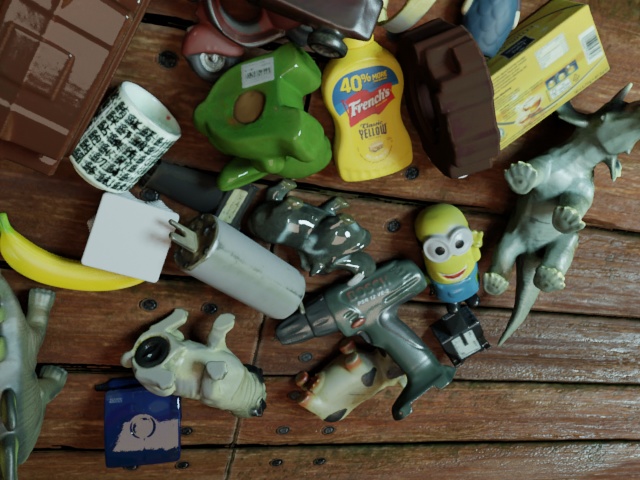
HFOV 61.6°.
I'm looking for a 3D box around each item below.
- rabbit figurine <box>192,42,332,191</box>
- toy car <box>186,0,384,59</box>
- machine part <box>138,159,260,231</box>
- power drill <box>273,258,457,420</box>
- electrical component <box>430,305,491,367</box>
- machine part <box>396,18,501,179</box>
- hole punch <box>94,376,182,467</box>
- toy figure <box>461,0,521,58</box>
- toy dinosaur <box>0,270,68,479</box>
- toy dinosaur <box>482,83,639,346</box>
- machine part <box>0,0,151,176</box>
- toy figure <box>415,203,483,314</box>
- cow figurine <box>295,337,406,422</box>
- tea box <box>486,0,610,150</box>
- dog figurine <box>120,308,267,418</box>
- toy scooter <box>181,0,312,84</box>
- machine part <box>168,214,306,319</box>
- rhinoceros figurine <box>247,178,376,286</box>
[{"bbox_3d":[-0.051,-0.107,0.601,0.159,0.121,0.170,-19,160,16],"label":"rabbit figurine"},{"bbox_3d":[-0.042,-0.235,0.486,0.202,0.053,0.089,19,88,-11],"label":"toy car"},{"bbox_3d":[-0.149,-0.060,0.657,0.139,0.039,0.084,17,122,-26],"label":"machine part"},{"bbox_3d":[0.077,0.149,0.772,0.232,0.207,0.086,-34,166,-4],"label":"power drill"},{"bbox_3d":[0.222,0.146,0.874,0.075,0.048,0.119,-34,122,6],"label":"electrical component"},{"bbox_3d":[0.138,-0.155,0.601,0.056,0.179,0.179,-21,123,2],"label":"machine part"},{"bbox_3d":[-0.259,0.265,0.792,0.142,0.092,0.115,0,116,-11],"label":"hole punch"},{"bbox_3d":[0.202,-0.287,0.604,0.064,0.058,0.154,1,116,-35],"label":"toy figure"},{"bbox_3d":[-0.391,0.219,0.660,0.105,0.199,0.470,4,123,-12],"label":"toy dinosaur"},{"bbox_3d":[0.321,-0.036,0.748,0.192,0.131,0.404,-39,150,-35],"label":"toy dinosaur"},{"bbox_3d":[-0.221,-0.172,0.471,0.087,0.202,0.201,26,110,-28],"label":"machine part"},{"bbox_3d":[0.184,0.029,0.776,0.082,0.089,0.179,-36,133,-9],"label":"toy figure"},{"bbox_3d":[0.070,0.218,0.855,0.195,0.086,0.127,-38,117,6],"label":"cow figurine"},{"bbox_3d":[0.253,-0.201,0.663,0.170,0.068,0.098,-35,122,8],"label":"tea box"},{"bbox_3d":[-0.174,0.202,0.775,0.172,0.121,0.190,5,139,13],"label":"dog figurine"},{"bbox_3d":[-0.070,-0.250,0.544,0.184,0.075,0.135,-21,122,4],"label":"toy scooter"},{"bbox_3d":[-0.097,0.037,0.684,0.079,0.079,0.243,-44,134,12],"label":"machine part"},{"bbox_3d":[-0.001,-0.002,0.709,0.190,0.073,0.112,25,110,-26],"label":"rhinoceros figurine"}]
